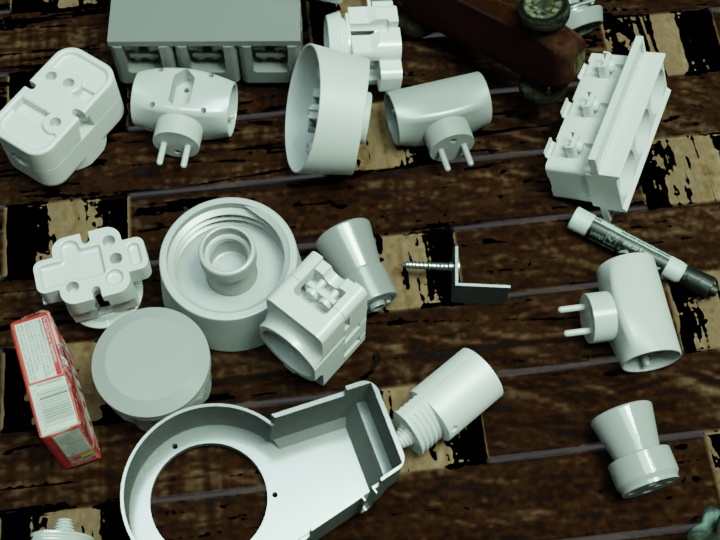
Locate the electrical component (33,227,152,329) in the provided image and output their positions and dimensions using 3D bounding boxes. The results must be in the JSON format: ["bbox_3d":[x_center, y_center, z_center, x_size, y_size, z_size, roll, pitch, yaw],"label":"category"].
[{"bbox_3d":[-0.189,0.009,0.777,0.078,0.057,0.058,-15,65,-8],"label":"electrical component"}]

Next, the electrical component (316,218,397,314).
[{"bbox_3d":[0.000,0.000,0.795,0.044,0.044,0.065,-22,71,-11],"label":"electrical component"}]

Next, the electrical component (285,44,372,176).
[{"bbox_3d":[-0.025,-0.121,0.823,0.064,0.099,0.099,8,64,-4],"label":"electrical component"}]

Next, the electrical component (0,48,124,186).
[{"bbox_3d":[-0.231,-0.116,0.835,0.054,0.059,0.095,31,67,13],"label":"electrical component"}]

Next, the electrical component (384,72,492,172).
[{"bbox_3d":[0.067,-0.112,0.848,0.077,0.044,0.079,-14,65,-8],"label":"electrical component"}]

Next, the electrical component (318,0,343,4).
[{"bbox_3d":[-0.049,-0.253,0.826,0.083,0.075,0.047,12,64,4],"label":"electrical component"}]

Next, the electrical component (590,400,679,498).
[{"bbox_3d":[0.189,0.123,0.737,0.045,0.045,0.055,-14,66,-8],"label":"electrical component"}]

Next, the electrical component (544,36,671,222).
[{"bbox_3d":[0.193,-0.111,0.839,0.063,0.078,0.121,11,62,29],"label":"electrical component"}]

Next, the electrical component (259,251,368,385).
[{"bbox_3d":[-0.032,0.038,0.748,0.050,0.089,0.055,37,69,15],"label":"electrical component"}]

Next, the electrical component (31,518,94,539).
[{"bbox_3d":[-0.193,0.201,0.692,0.043,0.043,0.081,-2,64,-2],"label":"electrical component"}]

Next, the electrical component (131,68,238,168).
[{"bbox_3d":[-0.141,-0.115,0.846,0.077,0.043,0.079,7,65,2],"label":"electrical component"}]

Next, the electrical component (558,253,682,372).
[{"bbox_3d":[0.184,0.033,0.780,0.079,0.044,0.077,-7,64,-5],"label":"electrical component"}]

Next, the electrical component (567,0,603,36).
[{"bbox_3d":[0.173,-0.224,0.897,0.048,0.066,0.055,-18,86,-28],"label":"electrical component"}]

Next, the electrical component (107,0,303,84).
[{"bbox_3d":[-0.122,-0.202,0.878,0.150,0.061,0.089,-1,64,-2],"label":"electrical component"}]

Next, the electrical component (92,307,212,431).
[{"bbox_3d":[-0.143,0.071,0.751,0.080,0.051,0.080,0,64,-1],"label":"electrical component"}]

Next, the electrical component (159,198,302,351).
[{"bbox_3d":[-0.094,-0.002,0.782,0.108,0.060,0.108,0,64,-1],"label":"electrical component"}]

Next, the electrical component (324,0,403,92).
[{"bbox_3d":[0.001,-0.181,0.874,0.057,0.058,0.078,-3,64,-6],"label":"electrical component"}]

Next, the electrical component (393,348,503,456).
[{"bbox_3d":[0.055,0.096,0.748,0.081,0.043,0.043,-37,70,-17],"label":"electrical component"}]
